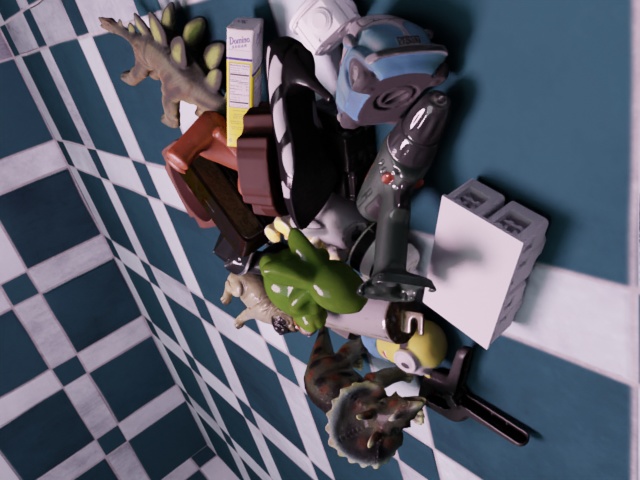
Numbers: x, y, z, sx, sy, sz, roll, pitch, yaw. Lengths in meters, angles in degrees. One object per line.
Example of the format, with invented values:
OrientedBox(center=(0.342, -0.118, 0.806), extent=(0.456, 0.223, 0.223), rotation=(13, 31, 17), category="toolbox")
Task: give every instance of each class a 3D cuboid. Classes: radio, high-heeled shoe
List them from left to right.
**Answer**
OrientedBox(center=(-0.158, -0.094, 1.019), extent=(0.229, 0.131, 0.073), rotation=(53, 151, 10), category="radio")
OrientedBox(center=(-0.043, -0.141, 0.733), extent=(0.145, 0.086, 0.248), rotation=(45, 137, 33), category="high-heeled shoe")

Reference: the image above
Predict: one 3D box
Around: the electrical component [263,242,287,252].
OrientedBox(center=(-0.088, 0.043, 1.134), extent=(0.119, 0.048, 0.074), rotation=(30, 140, 39), category="electrical component")

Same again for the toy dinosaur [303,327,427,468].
OrientedBox(center=(0.045, 0.257, 0.954), extent=(0.405, 0.192, 0.131), rotation=(20, 115, 56), category="toy dinosaur")

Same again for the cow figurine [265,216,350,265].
OrientedBox(center=(-0.002, -0.001, 0.925), extent=(0.167, 0.098, 0.068), rotation=(39, 146, -5), category="cow figurine")

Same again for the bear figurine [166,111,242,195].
OrientedBox(center=(-0.151, -0.126, 0.932), extent=(0.195, 0.132, 0.120), rotation=(42, 171, -16), category="bear figurine")

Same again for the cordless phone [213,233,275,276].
OrientedBox(center=(-0.105, 0.006, 1.072), extent=(0.184, 0.146, 0.088), rotation=(9, 159, 26), category="cordless phone")

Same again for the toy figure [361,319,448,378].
OrientedBox(center=(0.126, 0.158, 0.871), extent=(0.180, 0.082, 0.089), rotation=(16, 91, 62), category="toy figure")

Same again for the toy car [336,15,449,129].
OrientedBox(center=(0.069, -0.198, 0.611), extent=(0.161, 0.109, 0.103), rotation=(128, 131, -72), category="toy car")

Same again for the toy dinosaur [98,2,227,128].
OrientedBox(center=(-0.249, -0.306, 0.992), extent=(0.472, 0.105, 0.198), rotation=(38, 143, 14), category="toy dinosaur")

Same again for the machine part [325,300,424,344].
OrientedBox(center=(0.069, 0.110, 0.843), extent=(0.243, 0.079, 0.079), rotation=(2, 119, 53), category="machine part")

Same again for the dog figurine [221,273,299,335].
OrientedBox(center=(-0.121, 0.128, 1.236), extent=(0.191, 0.121, 0.172), rotation=(-6, 116, 44), category="dog figurine")

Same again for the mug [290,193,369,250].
OrientedBox(center=(0.017, -0.030, 0.816), extent=(0.107, 0.109, 0.080), rotation=(39, 131, 48), category="mug")

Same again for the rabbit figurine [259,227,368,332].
OrientedBox(center=(-0.003, 0.052, 0.775), extent=(0.159, 0.121, 0.170), rotation=(45, 157, -28), category="rabbit figurine")

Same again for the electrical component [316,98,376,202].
OrientedBox(center=(0.022, -0.134, 0.776), extent=(0.115, 0.058, 0.134), rotation=(27, 139, 41), category="electrical component")

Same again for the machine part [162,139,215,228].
OrientedBox(center=(-0.251, -0.132, 1.178), extent=(0.201, 0.087, 0.200), rotation=(-5, 113, 61), category="machine part")

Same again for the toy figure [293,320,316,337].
OrientedBox(center=(-0.030, 0.148, 1.122), extent=(0.064, 0.058, 0.154), rotation=(10, 127, 23), category="toy figure")

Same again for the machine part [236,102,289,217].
OrientedBox(center=(-0.068, -0.122, 0.810), extent=(0.056, 0.179, 0.179), rotation=(3, 127, 18), category="machine part")

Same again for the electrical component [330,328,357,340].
OrientedBox(center=(0.046, 0.140, 0.997), extent=(0.102, 0.045, 0.078), rotation=(31, 99, 48), category="electrical component")

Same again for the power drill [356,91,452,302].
OrientedBox(center=(0.095, -0.036, 0.644), extent=(0.232, 0.086, 0.207), rotation=(126, 145, -68), category="power drill")
